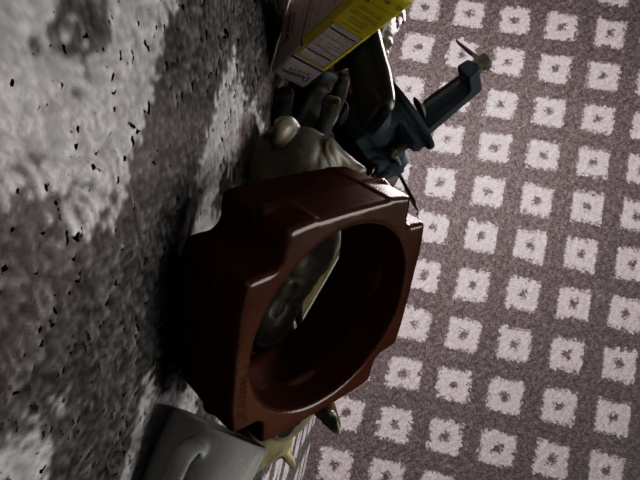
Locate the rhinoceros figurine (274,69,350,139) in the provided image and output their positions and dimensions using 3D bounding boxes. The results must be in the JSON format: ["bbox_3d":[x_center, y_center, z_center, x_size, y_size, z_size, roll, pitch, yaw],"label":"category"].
[{"bbox_3d":[-0.003,-0.155,0.656,0.190,0.073,0.112,-70,168,-56],"label":"rhinoceros figurine"}]

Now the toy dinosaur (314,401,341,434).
[{"bbox_3d":[-0.007,0.211,1.128,0.405,0.131,0.192,-81,178,-46],"label":"toy dinosaur"}]

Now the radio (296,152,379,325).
[{"bbox_3d":[-0.001,-0.002,0.703,0.229,0.073,0.131,-60,166,-25],"label":"radio"}]

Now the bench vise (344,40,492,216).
[{"bbox_3d":[0.135,-0.165,0.751,0.129,0.240,0.223,59,10,31],"label":"bench vise"}]

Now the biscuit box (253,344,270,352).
[{"bbox_3d":[-0.049,0.147,0.819,0.202,0.063,0.059,73,28,-78],"label":"biscuit box"}]

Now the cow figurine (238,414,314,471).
[{"bbox_3d":[-0.046,0.218,0.692,0.195,0.086,0.127,-50,141,0],"label":"cow figurine"}]

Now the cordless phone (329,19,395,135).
[{"bbox_3d":[0.061,-0.209,0.546,0.146,0.088,0.184,-49,-142,43],"label":"cordless phone"}]

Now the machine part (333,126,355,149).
[{"bbox_3d":[0.066,-0.203,0.894,0.179,0.056,0.179,-38,-134,55],"label":"machine part"}]

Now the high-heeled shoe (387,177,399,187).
[{"bbox_3d":[0.067,-0.152,0.987,0.086,0.145,0.249,50,35,-34],"label":"high-heeled shoe"}]

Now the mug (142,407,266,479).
[{"bbox_3d":[-0.097,0.188,0.393,0.109,0.081,0.107,94,17,-72],"label":"mug"}]

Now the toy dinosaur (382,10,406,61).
[{"bbox_3d":[0.093,-0.383,0.997,0.198,0.105,0.470,-67,163,-46],"label":"toy dinosaur"}]

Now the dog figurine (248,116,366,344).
[{"bbox_3d":[-0.044,-0.002,0.524,0.172,0.121,0.190,46,67,-41],"label":"dog figurine"}]

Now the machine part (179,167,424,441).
[{"bbox_3d":[-0.014,0.047,0.451,0.201,0.087,0.201,-17,128,-41],"label":"machine part"}]
